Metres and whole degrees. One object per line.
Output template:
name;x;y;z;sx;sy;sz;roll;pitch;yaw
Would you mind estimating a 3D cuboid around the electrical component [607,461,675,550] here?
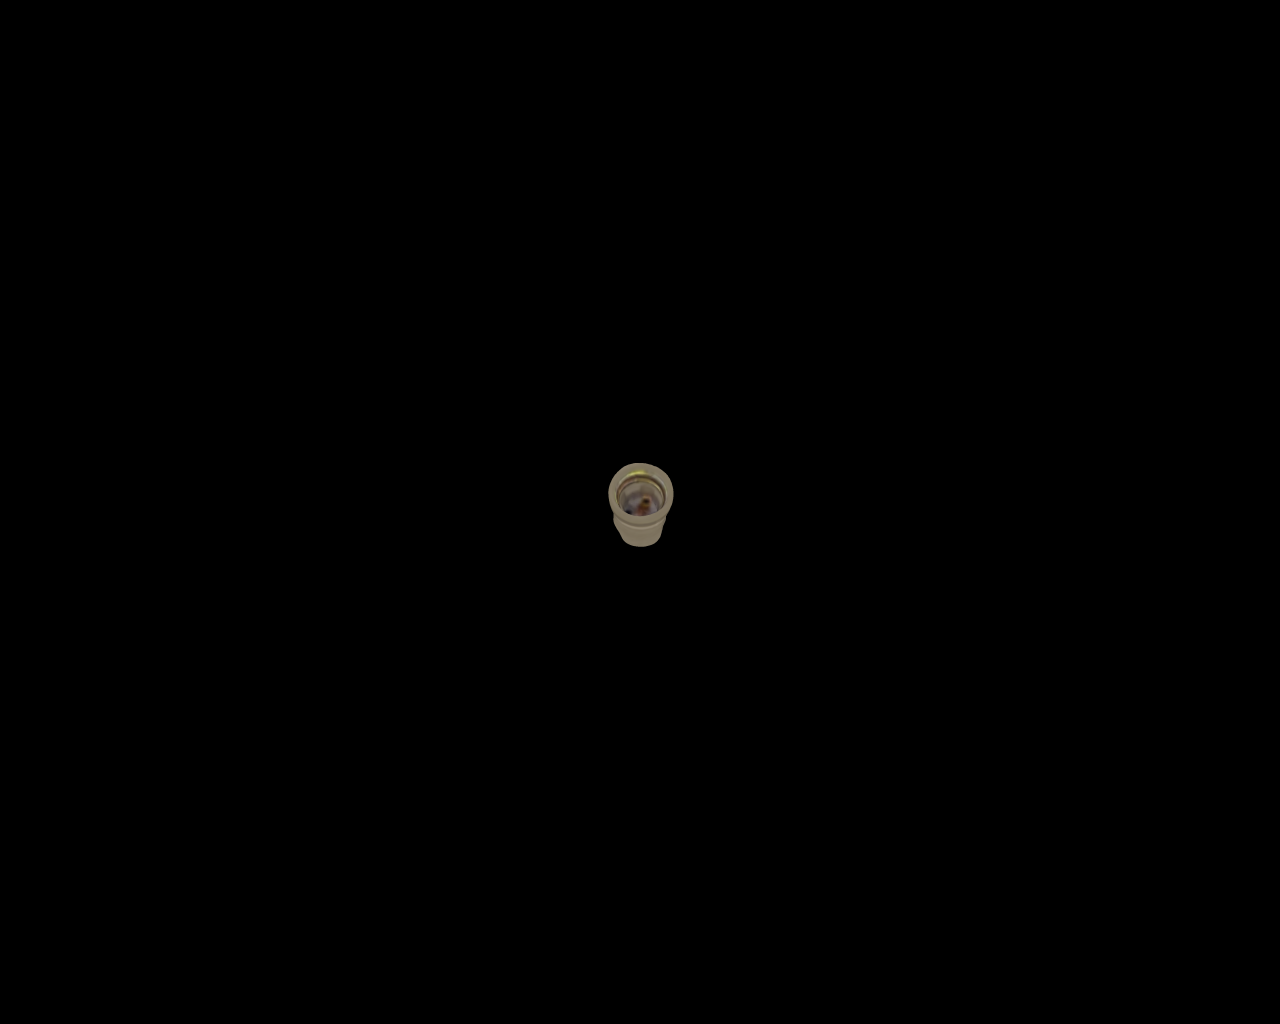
electrical component;0.001;-0.003;0.650;0.040;0.040;0.046;0;-28;0
